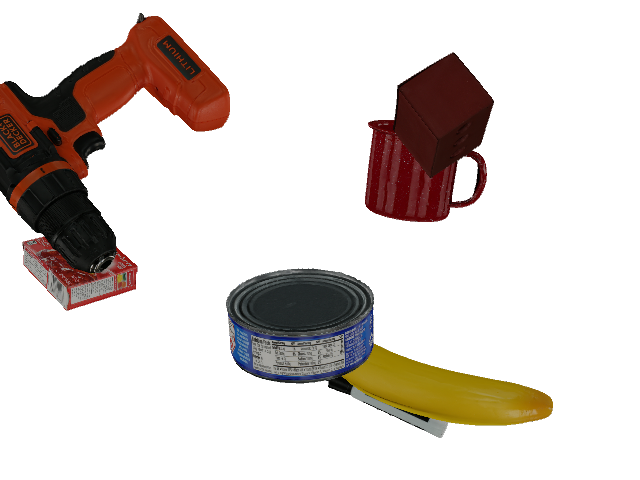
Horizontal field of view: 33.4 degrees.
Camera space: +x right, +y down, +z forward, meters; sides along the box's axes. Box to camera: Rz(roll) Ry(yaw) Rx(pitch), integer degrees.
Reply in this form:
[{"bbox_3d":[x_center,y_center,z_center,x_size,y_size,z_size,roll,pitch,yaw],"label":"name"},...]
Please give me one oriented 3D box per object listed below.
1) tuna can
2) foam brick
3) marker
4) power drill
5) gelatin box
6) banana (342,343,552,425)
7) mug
[{"bbox_3d":[-0.011,0.049,0.622,0.086,0.034,0.086,-2,22,1],"label":"tuna can"},{"bbox_3d":[0.091,-0.093,0.802,0.053,0.051,0.078,-33,-16,-9],"label":"foam brick"},{"bbox_3d":[0.060,0.150,0.989,0.121,0.020,0.020,23,7,17],"label":"marker"},{"bbox_3d":[-0.163,-0.082,0.819,0.187,0.184,0.057,-34,-16,-28],"label":"power drill"},{"bbox_3d":[-0.224,0.023,0.992,0.073,0.030,0.089,-17,39,-37],"label":"gelatin box"},{"bbox_3d":[0.072,0.100,0.794,0.198,0.037,0.069,19,37,39],"label":"banana"},{"bbox_3d":[0.097,-0.063,1.001,0.117,0.081,0.093,10,15,14],"label":"mug"}]
